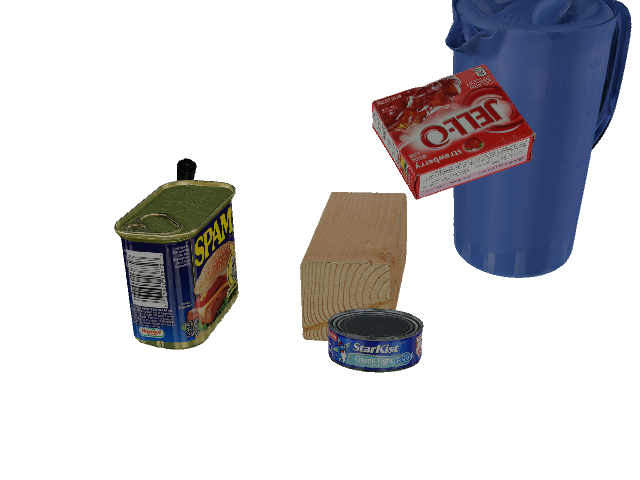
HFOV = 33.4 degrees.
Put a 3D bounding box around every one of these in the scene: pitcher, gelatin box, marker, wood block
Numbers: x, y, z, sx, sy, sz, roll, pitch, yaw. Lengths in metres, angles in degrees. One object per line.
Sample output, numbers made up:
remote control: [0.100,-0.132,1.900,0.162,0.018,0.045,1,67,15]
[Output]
pitcher: [0.184,-0.097,0.927,0.149,0.243,0.145,6,32,11]
gelatin box: [0.089,-0.075,0.720,0.089,0.073,0.030,-19,-35,-10]
marker: [-0.139,-0.037,1.072,0.020,0.020,0.121,0,-40,-15]
wood block: [0.041,0.024,1.153,0.091,0.090,0.206,2,23,8]

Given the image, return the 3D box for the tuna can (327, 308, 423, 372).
tuna can: [0.049,0.089,0.963,0.086,0.034,0.086,1,14,0]

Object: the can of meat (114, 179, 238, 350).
can of meat: [-0.094,0.015,0.728,0.057,0.084,0.102,4,23,16]
